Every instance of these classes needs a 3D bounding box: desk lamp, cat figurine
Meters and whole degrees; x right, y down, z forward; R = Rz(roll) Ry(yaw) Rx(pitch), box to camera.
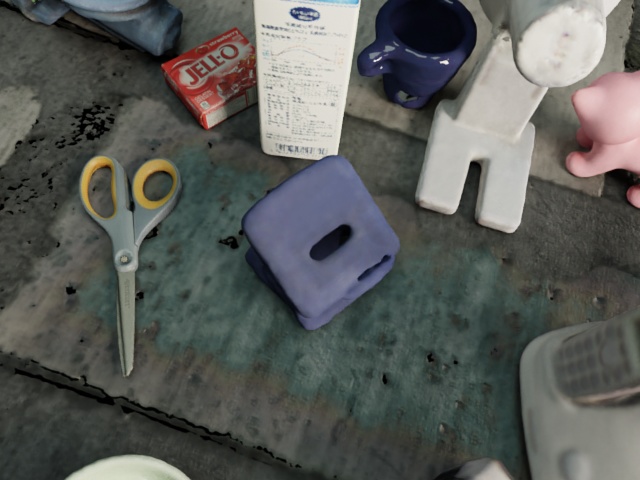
[{"bbox_3d":[0.168,-0.147,0.471,0.118,0.213,0.203,15,64,3],"label":"desk lamp"},{"bbox_3d":[0.279,-0.101,0.511,0.127,0.118,0.067,27,65,9],"label":"cat figurine"}]

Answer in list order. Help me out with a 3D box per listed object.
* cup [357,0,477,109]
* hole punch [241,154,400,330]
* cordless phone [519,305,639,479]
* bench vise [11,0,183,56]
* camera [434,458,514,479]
[{"bbox_3d":[0.081,-0.164,0.539,0.118,0.095,0.091,-31,70,-17],"label":"cup"},{"bbox_3d":[0.004,0.002,0.455,0.109,0.091,0.101,-37,72,-19],"label":"hole punch"},{"bbox_3d":[0.205,0.112,0.365,0.094,0.185,0.147,1,64,-3],"label":"cordless phone"},{"bbox_3d":[-0.233,-0.268,0.496,0.207,0.220,0.121,8,64,0],"label":"bench vise"},{"bbox_3d":[0.092,0.226,0.348,0.143,0.101,0.136,-33,71,-18],"label":"camera"}]
